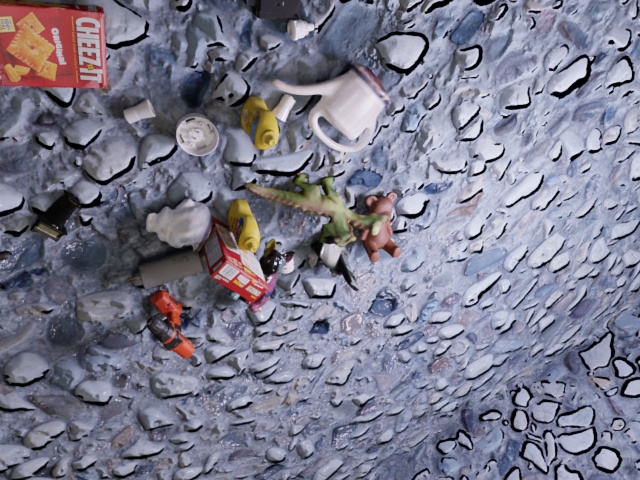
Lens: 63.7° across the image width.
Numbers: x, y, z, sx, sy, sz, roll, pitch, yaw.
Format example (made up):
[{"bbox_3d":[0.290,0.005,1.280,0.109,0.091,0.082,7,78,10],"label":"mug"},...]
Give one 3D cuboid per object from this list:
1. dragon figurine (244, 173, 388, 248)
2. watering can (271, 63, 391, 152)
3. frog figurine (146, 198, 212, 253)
[{"bbox_3d":[0.004,-0.073,1.451,0.411,0.248,0.119,0,127,-28],"label":"dragon figurine"},{"bbox_3d":[0.049,-0.370,1.351,0.223,0.106,0.343,-46,132,8],"label":"watering can"},{"bbox_3d":[-0.373,-0.049,1.370,0.158,0.122,0.139,23,77,-26],"label":"frog figurine"}]
